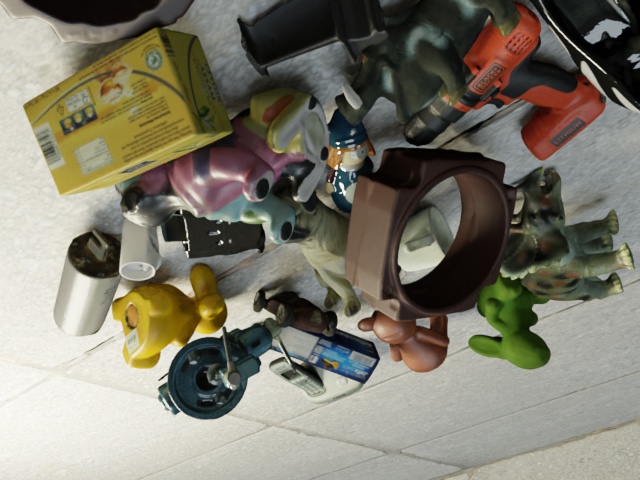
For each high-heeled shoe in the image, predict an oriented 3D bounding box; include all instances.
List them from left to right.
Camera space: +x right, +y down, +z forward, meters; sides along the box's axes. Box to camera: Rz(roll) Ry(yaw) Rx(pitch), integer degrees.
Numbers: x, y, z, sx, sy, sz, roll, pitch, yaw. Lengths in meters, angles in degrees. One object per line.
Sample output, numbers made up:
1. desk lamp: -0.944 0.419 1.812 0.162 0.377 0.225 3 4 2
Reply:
1. high-heeled shoe: 0.243 -0.205 0.469 0.086 0.145 0.248 -34 140 28

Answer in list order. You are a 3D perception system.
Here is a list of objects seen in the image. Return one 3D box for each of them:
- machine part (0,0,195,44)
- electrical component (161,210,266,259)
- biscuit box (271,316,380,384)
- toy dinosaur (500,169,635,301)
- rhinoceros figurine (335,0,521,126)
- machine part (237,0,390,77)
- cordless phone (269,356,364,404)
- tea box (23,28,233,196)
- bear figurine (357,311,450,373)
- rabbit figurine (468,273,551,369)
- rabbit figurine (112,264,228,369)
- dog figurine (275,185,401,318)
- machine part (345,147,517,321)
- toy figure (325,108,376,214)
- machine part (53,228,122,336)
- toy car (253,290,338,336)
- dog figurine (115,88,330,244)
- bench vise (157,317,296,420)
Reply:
1. machine part: -0.177 -0.233 0.401 0.179 0.056 0.179 -8 146 -5
2. electrical component: -0.137 -0.030 0.693 0.134 0.058 0.114 -5 142 -9
3. biscuit box: 0.006 0.190 0.969 0.202 0.063 0.059 23 105 -13
4. toy dinosaur: 0.393 0.041 0.887 0.192 0.131 0.404 -10 151 21
5. rhinoceros figurine: 0.094 -0.179 0.507 0.112 0.073 0.190 37 118 -15
6. machine part: -0.009 -0.194 0.491 0.139 0.084 0.039 -11 179 21
7. cordless phone: -0.007 0.265 1.121 0.147 0.089 0.184 -27 137 23
8. tea box: -0.179 -0.114 0.501 0.170 0.098 0.068 -16 -173 22
9. bear figurine: 0.159 0.163 1.014 0.120 0.132 0.195 -30 122 24
10. rabbit figurine: 0.347 0.161 0.985 0.121 0.170 0.159 18 135 -33
11. rabbit figurine: -0.215 0.109 0.847 0.173 0.122 0.162 9 133 -47
12. dog figurine: 0.001 -0.005 0.757 0.121 0.172 0.190 -45 103 -13
13. machine part: 0.138 -0.008 0.658 0.201 0.087 0.201 -3 108 -31
14. toy figure: 0.038 -0.094 0.651 0.064 0.058 0.154 -48 154 -24
15. machine part: -0.328 0.067 0.762 0.079 0.079 0.243 11 139 -27
16. toy car: -0.044 0.109 0.856 0.089 0.053 0.202 12 179 -21
17. dog figurine: -0.119 -0.090 0.586 0.219 0.191 0.108 15 156 25
18. bench vise: -0.133 0.190 0.810 0.224 0.129 0.240 -19 177 -23
